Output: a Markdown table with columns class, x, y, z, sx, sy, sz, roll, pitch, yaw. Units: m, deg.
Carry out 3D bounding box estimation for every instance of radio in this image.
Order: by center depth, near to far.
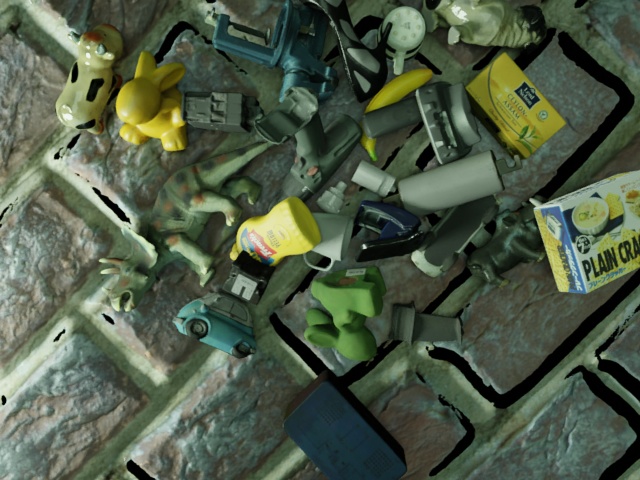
| class | x | y | z | sx | sy | sz | roll | pitch | yaw |
| --- | --- | --- | --- | --- | --- | --- | --- | --- | --- |
| radio | 0.044 | 0.374 | 1.015 | 0.131 | 0.073 | 0.229 | -42 | 91 | 4 |

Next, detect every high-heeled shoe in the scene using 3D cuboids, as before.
| class | x | y | z | sx | sy | sz | roll | pitch | yaw |
| --- | --- | --- | --- | --- | --- | --- | --- | --- | --- |
| high-heeled shoe | 0.011 | -0.343 | 0.906 | 0.249 | 0.086 | 0.145 | 25 | 99 | -9 |

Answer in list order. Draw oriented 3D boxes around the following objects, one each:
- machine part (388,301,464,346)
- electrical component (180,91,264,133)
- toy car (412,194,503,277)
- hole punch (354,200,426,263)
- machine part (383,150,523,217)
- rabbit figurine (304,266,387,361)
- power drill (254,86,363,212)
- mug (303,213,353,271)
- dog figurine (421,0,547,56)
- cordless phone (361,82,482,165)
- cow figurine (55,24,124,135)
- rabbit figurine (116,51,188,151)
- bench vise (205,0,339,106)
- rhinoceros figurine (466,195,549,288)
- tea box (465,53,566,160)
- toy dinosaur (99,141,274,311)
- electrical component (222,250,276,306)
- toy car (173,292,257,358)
| class | x | y | z | sx | sy | sz | roll | pitch | yaw |
| --- | --- | --- | --- | --- | --- | --- | --- | --- | --- |
| machine part | 0.203 | 0.161 | 1.014 | 0.139 | 0.039 | 0.084 | 8 | 89 | 2 |
| electrical component | -0.168 | -0.226 | 0.956 | 0.134 | 0.115 | 0.058 | 4 | 96 | 3 |
| toy car | 0.253 | -0.022 | 0.992 | 0.073 | 0.056 | 0.201 | 40 | 92 | 4 |
| hole punch | 0.118 | -0.018 | 0.962 | 0.116 | 0.142 | 0.092 | -5 | 71 | -6 |
| machine part | 0.228 | -0.095 | 0.941 | 0.243 | 0.079 | 0.079 | -18 | 94 | 21 |
| rabbit figurine | 0.050 | 0.151 | 0.981 | 0.159 | 0.121 | 0.170 | -8 | 109 | 5 |
| power drill | -0.033 | -0.148 | 0.921 | 0.232 | 0.207 | 0.086 | -43 | 56 | -2 |
| mug | -0.002 | -0.003 | 0.991 | 0.107 | 0.081 | 0.109 | 17 | 101 | 13 |
| dog figurine | 0.293 | -0.404 | 0.961 | 0.190 | 0.121 | 0.172 | 0 | 54 | -32 |
| cordless phone | 0.176 | -0.193 | 0.954 | 0.184 | 0.089 | 0.146 | -20 | 96 | -5 |
| cow figurine | -0.408 | -0.288 | 0.950 | 0.085 | 0.127 | 0.194 | 26 | 96 | -4 |
| rabbit figurine | -0.287 | -0.235 | 0.929 | 0.122 | 0.173 | 0.162 | 23 | 98 | 4 |
| bench vise | -0.086 | -0.325 | 0.935 | 0.240 | 0.129 | 0.223 | 14 | 86 | -18 |
| rhinoceros figurine | 0.354 | 0.002 | 0.987 | 0.190 | 0.073 | 0.112 | -45 | 82 | 5 |
| tea box | 0.343 | -0.237 | 0.969 | 0.098 | 0.068 | 0.169 | -43 | 91 | 4 |
| toy dinosaur | -0.239 | -0.053 | 0.974 | 0.192 | 0.131 | 0.404 | 30 | 88 | -1 |
| electrical component | -0.135 | 0.080 | 0.978 | 0.075 | 0.048 | 0.119 | 31 | 131 | -4 |
| toy car | -0.182 | 0.149 | 0.990 | 0.162 | 0.109 | 0.103 | 25 | 77 | -10 |
